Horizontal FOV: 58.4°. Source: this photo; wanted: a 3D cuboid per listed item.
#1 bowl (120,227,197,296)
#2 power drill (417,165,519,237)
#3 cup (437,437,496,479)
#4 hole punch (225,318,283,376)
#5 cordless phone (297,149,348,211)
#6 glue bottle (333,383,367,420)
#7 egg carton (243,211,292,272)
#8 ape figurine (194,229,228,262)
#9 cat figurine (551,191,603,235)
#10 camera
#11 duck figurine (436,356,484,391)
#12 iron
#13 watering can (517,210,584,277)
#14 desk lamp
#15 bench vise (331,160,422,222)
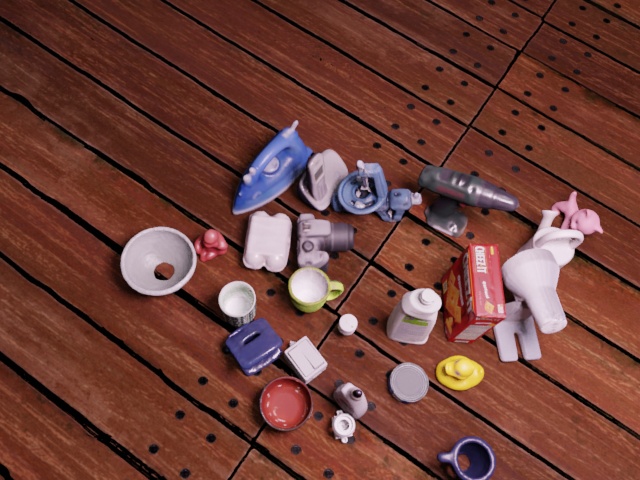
[{"bbox_3d":[-0.364,0.059,1.312,0.167,0.075,0.167,2,66,-4],"label":"bowl"},{"bbox_3d":[0.334,-0.090,1.367,0.229,0.208,0.076,25,67,6],"label":"power drill"},{"bbox_3d":[0.292,0.457,1.185,0.118,0.095,0.091,5,66,-3],"label":"cup"},{"bbox_3d":[-0.146,0.228,1.248,0.109,0.091,0.101,-33,73,-17],"label":"hole punch"},{"bbox_3d":[0.010,-0.170,1.386,0.094,0.185,0.148,30,67,9],"label":"cordless phone"},{"bbox_3d":[0.068,0.326,1.179,0.078,0.173,0.037,43,70,13],"label":"glue bottle"},{"bbox_3d":[-0.123,0.003,1.361,0.107,0.069,0.150,5,66,-3],"label":"egg carton"},{"bbox_3d":[-0.254,0.004,1.336,0.078,0.092,0.076,15,66,2],"label":"ape figurine"},{"bbox_3d":[0.648,-0.060,1.431,0.067,0.118,0.127,-10,67,-9],"label":"cat figurine"},{"bbox_3d":[0.012,0.005,1.355,0.137,0.101,0.143,-1,66,-5],"label":"camera"},{"bbox_3d":[0.316,0.289,1.266,0.104,0.086,0.077,4,66,-3],"label":"duck figurine"},{"bbox_3d":[-0.129,-0.180,1.401,0.118,0.141,0.259,36,68,11],"label":"iron"},{"bbox_3d":[0.540,0.013,1.348,0.101,0.194,0.172,-16,68,-11],"label":"watering can"},{"bbox_3d":[0.466,0.147,1.271,0.118,0.213,0.203,-4,67,-6],"label":"desk lamp"},{"bbox_3d":[0.138,-0.130,1.360,0.207,0.220,0.121,-11,67,-9],"label":"bench vise"}]
